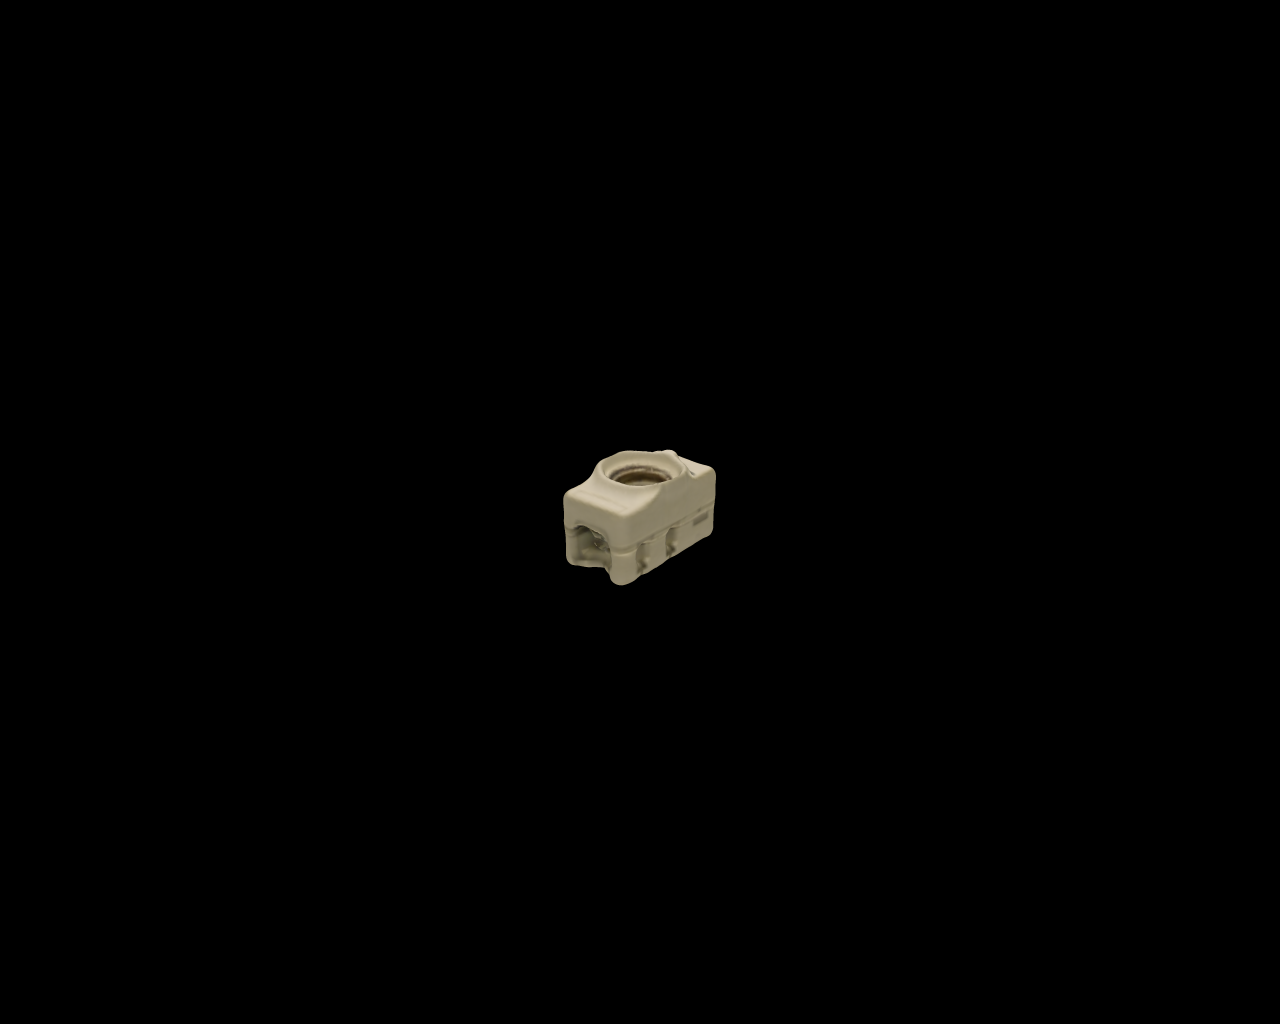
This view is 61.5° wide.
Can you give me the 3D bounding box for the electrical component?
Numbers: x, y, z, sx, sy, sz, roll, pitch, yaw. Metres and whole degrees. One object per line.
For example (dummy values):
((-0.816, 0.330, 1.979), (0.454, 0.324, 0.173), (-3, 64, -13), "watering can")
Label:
((0.001, -0.003, 0.650), (0.050, 0.055, 0.090), (21, 33, 36), "electrical component")
